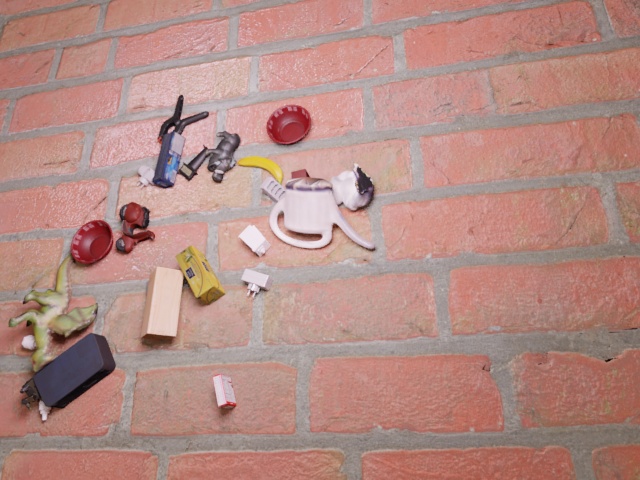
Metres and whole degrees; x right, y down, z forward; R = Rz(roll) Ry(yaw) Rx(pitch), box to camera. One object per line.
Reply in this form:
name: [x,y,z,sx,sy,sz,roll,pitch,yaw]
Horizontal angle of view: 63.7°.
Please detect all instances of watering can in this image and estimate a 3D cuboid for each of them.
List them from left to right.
watering can: [0.005,-0.080,1.597,0.348,0.105,0.222,5,102,17]

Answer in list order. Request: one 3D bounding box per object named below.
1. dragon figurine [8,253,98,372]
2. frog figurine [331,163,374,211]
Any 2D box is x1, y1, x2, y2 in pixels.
dragon figurine: [-0.837,0.227,1.688,0.243,0.119,0.419,14,58,11]
frog figurine: [0.089,-0.155,1.646,0.157,0.123,0.139,-32,67,40]
